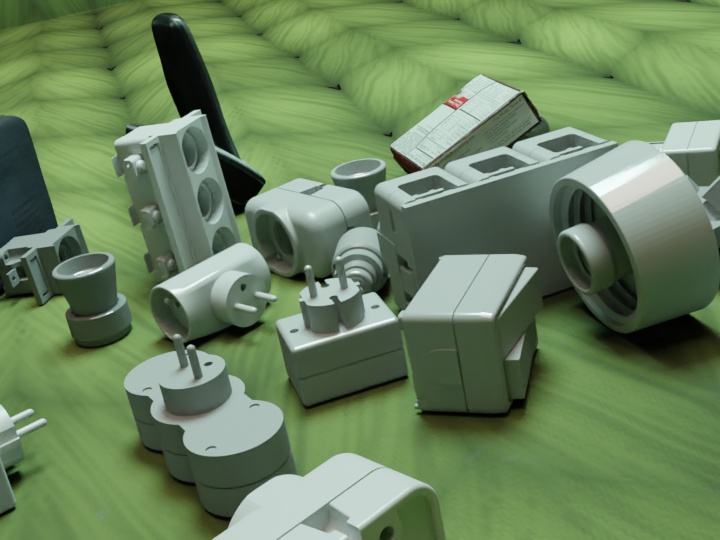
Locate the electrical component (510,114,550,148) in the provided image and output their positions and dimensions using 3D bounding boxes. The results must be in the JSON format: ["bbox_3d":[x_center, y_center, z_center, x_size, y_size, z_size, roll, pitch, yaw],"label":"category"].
[{"bbox_3d":[0.142,-0.130,0.983,0.040,0.040,0.078,-17,23,-13],"label":"electrical component"}]

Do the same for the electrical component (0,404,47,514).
[{"bbox_3d":[-0.215,0.099,0.606,0.076,0.047,0.083,-26,27,-32],"label":"electrical component"}]

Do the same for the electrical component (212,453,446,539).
[{"bbox_3d":[-0.018,0.122,0.451,0.095,0.053,0.059,-29,28,-36],"label":"electrical component"}]

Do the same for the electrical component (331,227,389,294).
[{"bbox_3d":[0.000,0.000,0.746,0.040,0.040,0.078,-7,23,9],"label":"electrical component"}]

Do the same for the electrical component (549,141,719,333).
[{"bbox_3d":[0.152,-0.015,0.630,0.060,0.108,0.108,-23,25,-12],"label":"electrical component"}]

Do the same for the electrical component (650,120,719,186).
[{"bbox_3d":[0.234,-0.079,0.812,0.077,0.047,0.065,-1,25,25],"label":"electrical component"}]

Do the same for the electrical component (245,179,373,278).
[{"bbox_3d":[-0.042,-0.031,0.821,0.059,0.053,0.095,-27,27,-33],"label":"electrical component"}]

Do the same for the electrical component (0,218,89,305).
[{"bbox_3d":[-0.261,-0.007,0.881,0.064,0.042,0.081,-6,23,17],"label":"electrical component"}]

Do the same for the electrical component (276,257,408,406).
[{"bbox_3d":[-0.015,0.030,0.636,0.066,0.076,0.047,-16,23,-11],"label":"electrical component"}]

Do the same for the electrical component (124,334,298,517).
[{"bbox_3d":[-0.087,0.070,0.579,0.052,0.073,0.138,-23,25,-25],"label":"electrical component"}]

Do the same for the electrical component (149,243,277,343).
[{"bbox_3d":[-0.091,0.018,0.742,0.079,0.043,0.077,11,32,42],"label":"electrical component"}]

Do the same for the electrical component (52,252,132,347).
[{"bbox_3d":[-0.190,0.021,0.766,0.045,0.055,0.045,-9,23,4],"label":"electrical component"}]

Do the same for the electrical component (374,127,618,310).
[{"bbox_3d":[0.092,-0.029,0.707,0.150,0.089,0.062,-18,24,-15],"label":"electrical component"}]

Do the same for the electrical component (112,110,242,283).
[{"bbox_3d":[-0.139,-0.051,0.825,0.063,0.121,0.078,-3,24,26],"label":"electrical component"}]

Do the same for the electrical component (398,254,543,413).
[{"bbox_3d":[0.069,0.032,0.612,0.061,0.061,0.096,-1,25,23],"label":"electrical component"}]

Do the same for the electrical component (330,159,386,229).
[{"bbox_3d":[0.003,-0.056,0.855,0.045,0.055,0.045,-10,23,4],"label":"electrical component"}]
